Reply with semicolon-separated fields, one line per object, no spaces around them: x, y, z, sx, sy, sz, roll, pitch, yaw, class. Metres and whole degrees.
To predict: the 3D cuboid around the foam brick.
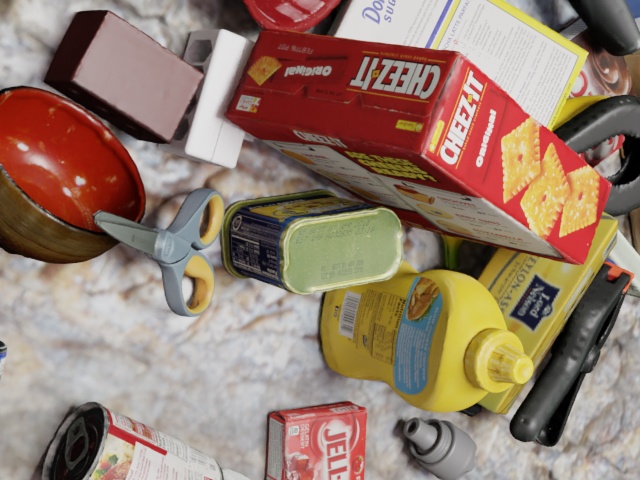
-0.123;-0.102;0.669;0.078;0.053;0.051;32;81;-31;foam brick

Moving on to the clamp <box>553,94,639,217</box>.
0.261;-0.076;0.828;0.209;0.036;0.164;3;105;-22;clamp

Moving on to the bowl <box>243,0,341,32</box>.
-0.021;-0.217;0.687;0.161;0.055;0.162;-43;148;-36;bowl

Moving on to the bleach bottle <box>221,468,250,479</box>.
-0.104;0.287;0.731;0.251;0.103;0.068;-52;151;-5;bleach bottle

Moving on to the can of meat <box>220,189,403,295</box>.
-0.005;0.001;0.741;0.101;0.084;0.057;-9;103;-31;can of meat

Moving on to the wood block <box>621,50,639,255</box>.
0.327;-0.073;0.933;0.090;0.090;0.206;-21;109;-27;wood block

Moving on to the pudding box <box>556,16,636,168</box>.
0.214;-0.118;0.884;0.090;0.039;0.113;-35;114;-21;pudding box

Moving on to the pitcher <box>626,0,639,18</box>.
0.323;-0.238;0.811;0.149;0.243;0.145;-25;109;-33;pitcher

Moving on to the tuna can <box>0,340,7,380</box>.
-0.225;0.068;0.614;0.086;0.086;0.034;14;89;-33;tuna can

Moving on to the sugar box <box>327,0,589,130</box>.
0.098;-0.137;0.776;0.176;0.048;0.093;29;82;-10;sugar box

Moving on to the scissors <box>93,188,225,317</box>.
-0.092;-0.012;0.658;0.201;0.016;0.096;72;31;-65;scissors

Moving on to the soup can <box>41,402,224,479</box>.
-0.122;0.157;0.704;0.102;0.069;0.068;33;80;-32;soup can

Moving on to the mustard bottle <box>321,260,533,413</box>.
0.074;0.066;0.737;0.058;0.192;0.096;10;93;-33;mustard bottle

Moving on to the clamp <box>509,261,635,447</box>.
0.206;0.098;0.879;0.171;0.039;0.120;-68;161;6;clamp

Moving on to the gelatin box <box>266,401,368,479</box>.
-0.002;0.170;0.803;0.073;0.030;0.089;-2;99;-32;gelatin box

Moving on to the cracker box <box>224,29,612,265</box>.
0.070;-0.059;0.702;0.213;0.164;0.072;28;80;-48;cracker box

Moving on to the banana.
0.159;-0.063;0.839;0.198;0.037;0.069;-39;131;3;banana

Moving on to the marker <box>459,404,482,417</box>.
0.086;0.118;0.856;0.121;0.020;0.020;26;84;-32;marker
